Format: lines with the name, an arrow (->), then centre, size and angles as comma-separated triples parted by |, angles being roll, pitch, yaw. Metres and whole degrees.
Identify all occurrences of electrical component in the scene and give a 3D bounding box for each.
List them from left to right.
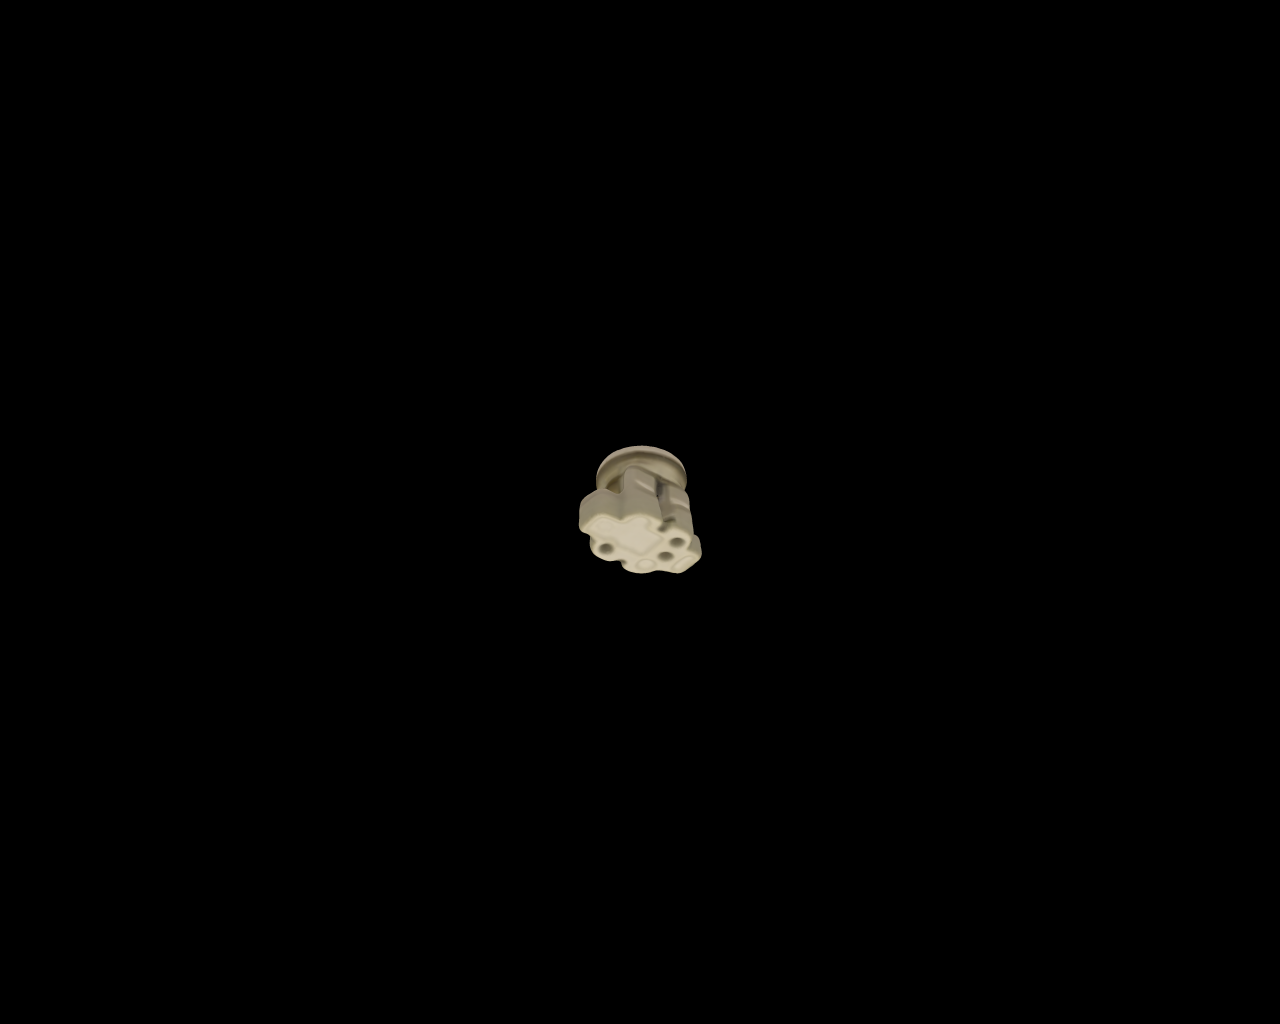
electrical component -> 0.001, -0.003, 0.650 | 0.078, 0.057, 0.058 | 25, -45, -28
